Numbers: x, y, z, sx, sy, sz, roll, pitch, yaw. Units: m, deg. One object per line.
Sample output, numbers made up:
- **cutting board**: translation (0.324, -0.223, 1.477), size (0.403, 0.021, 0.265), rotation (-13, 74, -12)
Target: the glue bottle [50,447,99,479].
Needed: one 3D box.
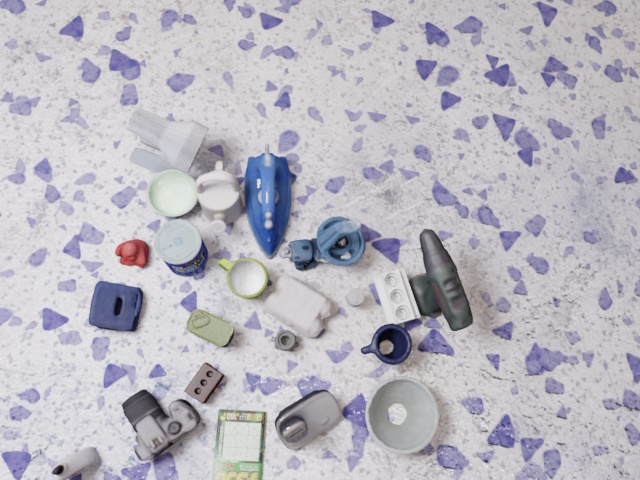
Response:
- **glue bottle**: translation (-0.508, 0.460, 1.160), size (0.078, 0.173, 0.037), rotation (-35, 80, -13)

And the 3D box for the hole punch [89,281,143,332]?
- **hole punch**: translation (-0.458, 0.149, 1.294), size (0.101, 0.091, 0.109), rotation (6, 74, -3)

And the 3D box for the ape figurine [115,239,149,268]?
- **ape figurine**: translation (-0.436, 0.028, 1.329), size (0.078, 0.092, 0.076), rotation (44, 76, 8)

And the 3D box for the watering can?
- **watering can**: translation (-0.232, -0.103, 1.330), size (0.101, 0.194, 0.173), rotation (-22, 77, -10)

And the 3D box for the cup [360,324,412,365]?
- **cup**: translation (0.146, 0.247, 1.318), size (0.118, 0.095, 0.091), rotation (-13, 76, -8)

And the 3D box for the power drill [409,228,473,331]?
- **power drill**: translation (0.265, 0.102, 1.310), size (0.076, 0.208, 0.229), rotation (-23, 77, -10)

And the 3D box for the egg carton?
- **egg carton**: translation (-0.050, 0.155, 1.340), size (0.150, 0.069, 0.107), rotation (29, 74, 3)

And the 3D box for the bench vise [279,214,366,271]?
- **bench vise**: translation (0.018, 0.015, 1.306), size (0.207, 0.219, 0.121), rotation (-29, 79, -12)

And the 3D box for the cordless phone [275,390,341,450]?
- **cordless phone**: translation (-0.024, 0.382, 1.219), size (0.148, 0.185, 0.094), rotation (-33, 79, -13)

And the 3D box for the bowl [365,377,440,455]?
- **bowl**: translation (0.179, 0.394, 1.291), size (0.167, 0.074, 0.167), rotation (1, 74, -5)

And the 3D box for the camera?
- **camera**: translation (-0.353, 0.383, 1.233), size (0.143, 0.101, 0.137), rotation (-36, 80, -13)

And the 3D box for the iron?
- **iron**: translation (-0.122, -0.095, 1.365), size (0.118, 0.141, 0.258), rotation (-2, 75, -5)

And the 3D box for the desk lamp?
- **desk lamp**: translation (-0.359, -0.223, 1.342), size (0.203, 0.213, 0.118), rotation (21, 74, 1)
